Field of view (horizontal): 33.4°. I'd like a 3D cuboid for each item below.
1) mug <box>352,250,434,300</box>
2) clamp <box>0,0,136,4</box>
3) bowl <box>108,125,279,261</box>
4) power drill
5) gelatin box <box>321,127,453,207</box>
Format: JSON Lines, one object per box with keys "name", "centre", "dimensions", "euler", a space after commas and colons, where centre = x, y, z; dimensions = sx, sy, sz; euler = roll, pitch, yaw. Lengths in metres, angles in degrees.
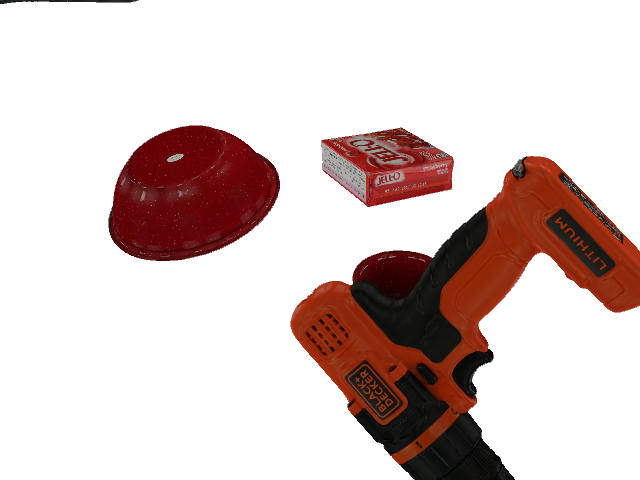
{"name": "mug", "centre": [0.075, 0.075, 0.993], "dimensions": [0.093, 0.081, 0.117], "euler": [1, 34, 0]}
{"name": "clamp", "centre": [-0.188, -0.152, 0.595], "dimensions": [0.171, 0.039, 0.120], "euler": [-8, 24, -17]}
{"name": "bowl", "centre": [-0.120, -0.054, 0.948], "dimensions": [0.162, 0.055, 0.162], "euler": [-10, 39, 8]}
{"name": "power drill", "centre": [0.100, 0.059, 0.613], "dimensions": [0.188, 0.184, 0.057], "euler": [-43, -1, 17]}
{"name": "gelatin box", "centre": [0.051, -0.060, 0.832], "dimensions": [0.073, 0.030, 0.089], "euler": [-11, 25, -20]}
